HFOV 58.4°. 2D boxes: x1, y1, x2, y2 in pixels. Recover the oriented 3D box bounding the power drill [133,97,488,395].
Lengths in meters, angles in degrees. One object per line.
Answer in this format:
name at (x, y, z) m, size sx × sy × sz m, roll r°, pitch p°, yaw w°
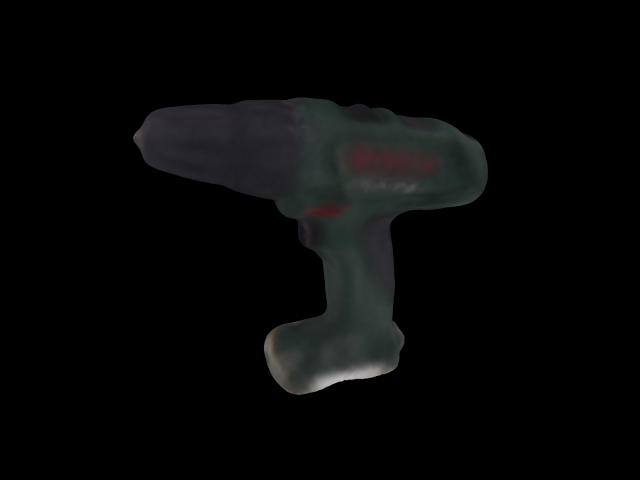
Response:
power drill at (0.004, 0.001, 0.400) m, size 0.230 × 0.208 × 0.075 m, roll -11°, pitch 32°, yaw -18°
